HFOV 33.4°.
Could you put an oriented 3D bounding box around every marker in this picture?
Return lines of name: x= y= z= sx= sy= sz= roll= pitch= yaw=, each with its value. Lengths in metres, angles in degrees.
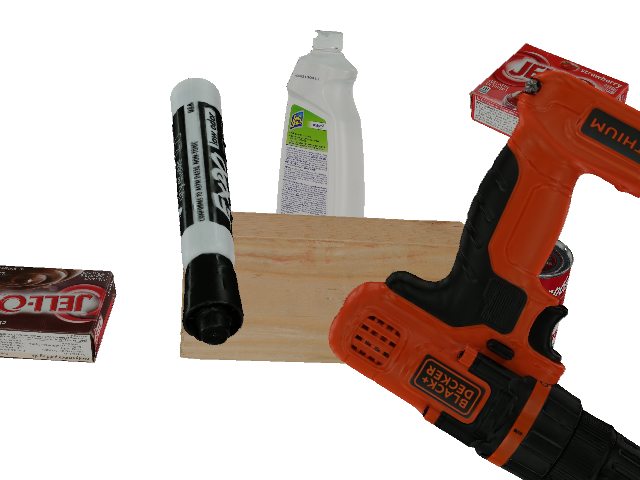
marker: x=-0.040 y=-0.013 z=0.363 sx=0.020 sy=0.020 sz=0.121 roll=0 pitch=44 yaw=-11

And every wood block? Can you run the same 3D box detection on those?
wood block: x=0.006 y=0.033 z=0.763 sx=0.206 sy=0.090 sz=0.091 roll=3 pitch=11 yaw=-6

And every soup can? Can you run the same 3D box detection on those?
soup can: x=0.185 y=0.053 z=0.963 sx=0.068 sy=0.102 sz=0.068 roll=2 pitch=34 yaw=-2

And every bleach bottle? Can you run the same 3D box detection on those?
bleach bottle: x=0.006 y=-0.091 z=1.119 sx=0.103 sy=0.251 sz=0.067 roll=13 pitch=16 yaw=34

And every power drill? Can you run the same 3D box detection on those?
power drill: x=0.121 y=0.026 z=0.529 sx=0.184 sy=0.188 sz=0.057 roll=31 pitch=9 yaw=5

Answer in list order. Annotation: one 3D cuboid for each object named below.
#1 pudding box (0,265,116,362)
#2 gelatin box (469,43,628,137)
pudding box: x=-0.241 y=0.063 z=0.923 sx=0.113 sy=0.039 sz=0.090 roll=1 pitch=32 yaw=1
gelatin box: x=0.165 y=-0.101 z=0.775 sx=0.089 sy=0.030 sz=0.073 roll=30 pitch=56 yaw=29
